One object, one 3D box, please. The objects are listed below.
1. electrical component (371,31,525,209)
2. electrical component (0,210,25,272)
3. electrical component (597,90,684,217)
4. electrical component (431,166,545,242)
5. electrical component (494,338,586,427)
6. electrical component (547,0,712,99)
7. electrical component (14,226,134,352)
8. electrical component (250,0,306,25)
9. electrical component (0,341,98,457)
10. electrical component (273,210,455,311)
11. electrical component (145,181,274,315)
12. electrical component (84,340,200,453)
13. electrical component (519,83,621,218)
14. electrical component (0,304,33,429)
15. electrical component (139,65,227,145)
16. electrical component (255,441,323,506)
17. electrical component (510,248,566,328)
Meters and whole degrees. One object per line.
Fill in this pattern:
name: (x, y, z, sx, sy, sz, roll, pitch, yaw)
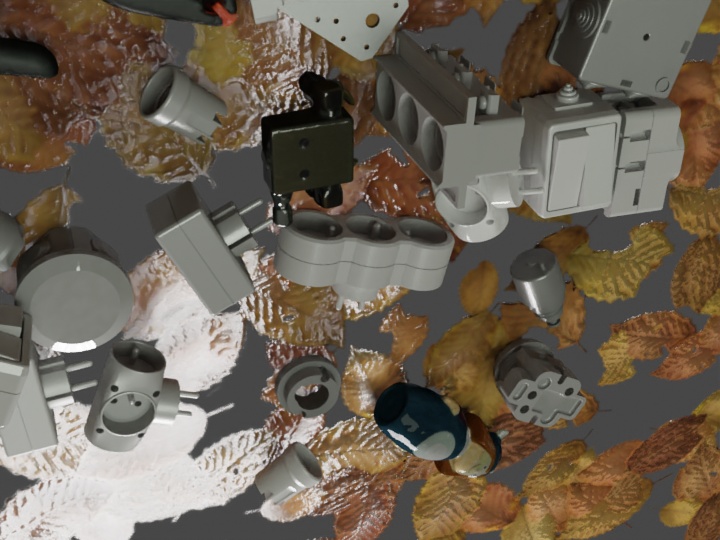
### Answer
electrical component: (0.059, -0.106, 0.737, 0.063, 0.121, 0.078, -9, 124, -19)
electrical component: (-0.258, -0.027, 0.713, 0.043, 0.043, 0.062, -43, 132, 9)
electrical component: (0.217, -0.094, 0.850, 0.056, 0.050, 0.089, -8, 123, -16)
electrical component: (0.099, -0.064, 0.814, 0.079, 0.044, 0.077, -3, 132, 26)
electrical component: (0.152, 0.097, 0.943, 0.078, 0.057, 0.058, 19, 113, -30)
electrical component: (0.199, -0.178, 0.790, 0.100, 0.048, 0.099, 7, 118, -25)
electrical component: (-0.203, 0.013, 0.758, 0.080, 0.051, 0.080, -10, 124, -15)
electrical component: (-0.046, -0.193, 0.683, 0.055, 0.048, 0.066, -13, 125, -3)
electrical component: (-0.234, 0.085, 0.794, 0.076, 0.047, 0.083, -14, 125, -13)
electrical component: (0.000, 0.000, 0.825, 0.138, 0.052, 0.073, 3, 120, -22)
electrical component: (-0.099, -0.025, 0.775, 0.076, 0.047, 0.083, -30, 127, 0)
electrical component: (-0.164, 0.100, 0.832, 0.079, 0.044, 0.077, 11, 116, -26)
electrical component: (0.159, -0.094, 0.821, 0.062, 0.061, 0.096, -11, 124, -14)
electrical component: (-0.265, 0.052, 0.695, 0.096, 0.061, 0.061, 17, 116, -23)
electrical component: (-0.118, -0.109, 0.720, 0.046, 0.040, 0.040, 28, 108, -39)
electrical component: (-0.062, 0.176, 0.924, 0.046, 0.040, 0.040, -37, 127, 12)
electrical component: (0.153, 0.017, 0.903, 0.040, 0.040, 0.078, -28, 127, -2)
